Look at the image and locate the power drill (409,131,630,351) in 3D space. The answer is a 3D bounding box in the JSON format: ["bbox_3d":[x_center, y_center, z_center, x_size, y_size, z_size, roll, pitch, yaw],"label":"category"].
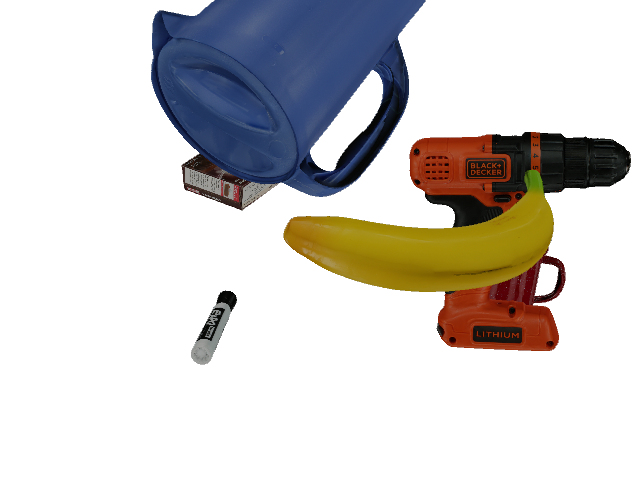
[{"bbox_3d":[0.170,-0.001,0.923,0.184,0.188,0.057,1,13,12],"label":"power drill"}]

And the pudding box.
[{"bbox_3d":[-0.099,-0.086,1.292,0.090,0.039,0.113,19,39,26],"label":"pudding box"}]

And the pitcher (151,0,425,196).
[{"bbox_3d":[0.000,-0.159,0.823,0.145,0.242,0.149,22,-34,29],"label":"pitcher"}]

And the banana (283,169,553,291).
[{"bbox_3d":[0.074,0.001,0.635,0.197,0.037,0.070,-11,44,-33],"label":"banana"}]

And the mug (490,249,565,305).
[{"bbox_3d":[0.210,0.039,1.176,0.117,0.081,0.093,7,25,4],"label":"mug"}]

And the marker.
[{"bbox_3d":[-0.098,0.078,0.994,0.020,0.020,0.121,0,22,8],"label":"marker"}]
